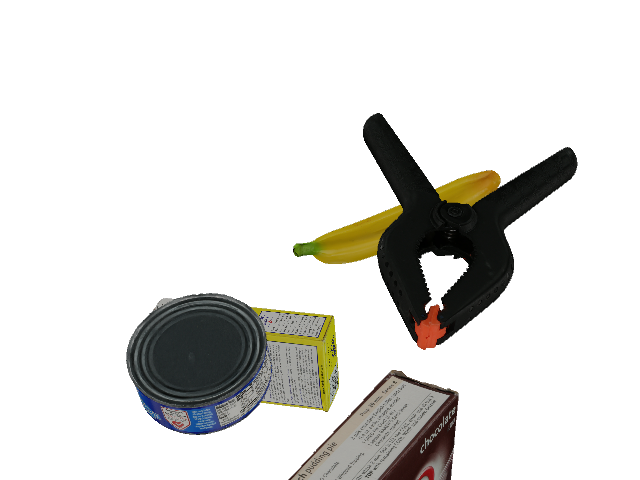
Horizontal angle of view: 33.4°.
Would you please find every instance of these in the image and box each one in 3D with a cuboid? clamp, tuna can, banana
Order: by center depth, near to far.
[{"bbox_3d":[-0.073,0.075,0.654,0.086,0.086,0.034,0,-43,9],"label":"tuna can"},{"bbox_3d":[0.085,-0.014,0.767,0.165,0.209,0.036,16,-41,13],"label":"clamp"},{"bbox_3d":[0.075,-0.015,0.985,0.198,0.037,0.069,-22,-3,10],"label":"banana"}]

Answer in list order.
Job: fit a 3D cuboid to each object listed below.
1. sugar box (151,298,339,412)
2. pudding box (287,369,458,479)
[{"bbox_3d":[-0.073,0.109,1.030,0.176,0.093,0.048,7,35,16],"label":"sugar box"},{"bbox_3d":[0.017,0.123,0.456,0.039,0.090,0.113,18,36,25],"label":"pudding box"}]
